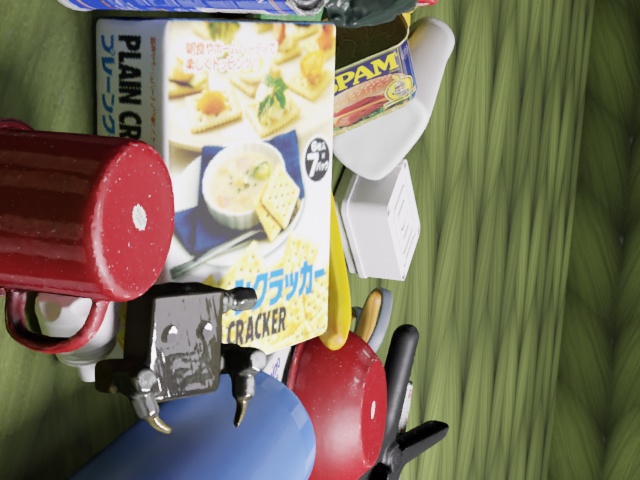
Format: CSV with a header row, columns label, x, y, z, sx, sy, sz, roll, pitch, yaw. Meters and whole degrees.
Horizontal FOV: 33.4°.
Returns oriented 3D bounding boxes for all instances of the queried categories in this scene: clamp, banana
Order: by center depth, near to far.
label,x,y,z,sx,sy,sz,roll,pitch,yaw
banana,-0.002,0.004,0.882,0.069,0.037,0.198,56,22,-66
clamp,0.058,0.193,1.015,0.209,0.036,0.164,-48,135,-39

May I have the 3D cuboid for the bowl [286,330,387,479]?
label,x,y,z,sx,sy,sz,roll,pitch,yaw
bowl,0.019,0.142,0.891,0.162,0.055,0.162,2,90,-73

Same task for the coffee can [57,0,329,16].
label,x,y,z,sx,sy,sz,roll,pitch,yaw
coffee can,-0.069,-0.171,0.562,0.102,0.140,0.103,6,90,-69

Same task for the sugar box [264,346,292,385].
label,x,y,z,sx,sy,sz,roll,pitch,yaw
sugar box,-0.049,0.167,0.849,0.093,0.048,0.176,-54,141,-55

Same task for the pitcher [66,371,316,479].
label,x,y,z,sx,sy,sz,roll,pitch,yaw
pitcher,-0.094,0.176,0.639,0.242,0.149,0.145,-43,119,-65

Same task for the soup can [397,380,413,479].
label,x,y,z,sx,sy,sz,roll,pitch,yaw
soup can,0.057,0.192,1.106,0.068,0.069,0.102,31,66,-68

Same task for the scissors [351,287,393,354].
label,x,y,z,sx,sy,sz,roll,pitch,yaw
scissors,0.021,0.140,1.016,0.096,0.016,0.201,-6,-119,68

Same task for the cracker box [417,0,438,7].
label,x,y,z,sx,sy,sz,roll,pitch,yaw
cracker box,0.045,-0.308,0.889,0.163,0.072,0.214,-9,105,-56

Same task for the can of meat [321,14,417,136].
label,x,y,z,sx,sy,sz,roll,pitch,yaw
can of meat,0.028,-0.142,0.891,0.084,0.102,0.057,67,0,-58

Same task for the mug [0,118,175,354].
label,x,y,z,sx,sy,sz,roll,pitch,yaw
mug,-0.128,-0.001,0.536,0.093,0.082,0.117,25,72,-69

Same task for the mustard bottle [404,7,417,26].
label,x,y,z,sx,sy,sz,roll,pitch,yaw
mustard bottle,0.072,-0.282,1.022,0.096,0.058,0.192,-4,101,-52

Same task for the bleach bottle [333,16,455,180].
label,x,y,z,sx,sy,sz,roll,pitch,yaw
bleach bottle,0.084,-0.159,1.071,0.103,0.068,0.250,-49,-172,32
